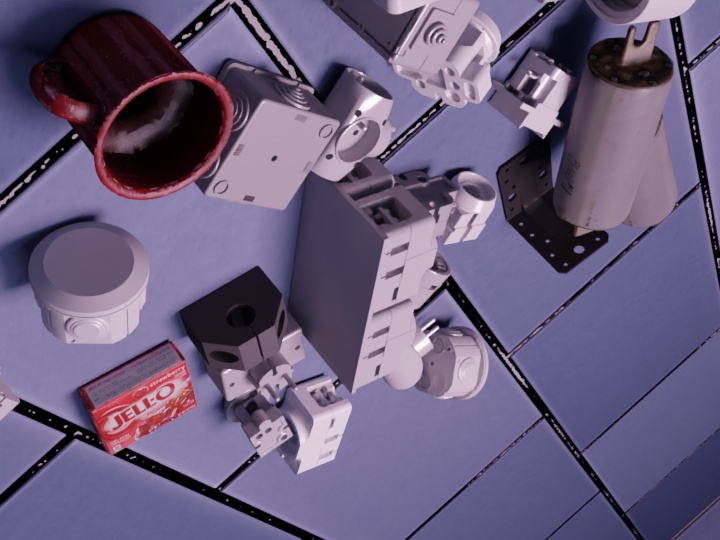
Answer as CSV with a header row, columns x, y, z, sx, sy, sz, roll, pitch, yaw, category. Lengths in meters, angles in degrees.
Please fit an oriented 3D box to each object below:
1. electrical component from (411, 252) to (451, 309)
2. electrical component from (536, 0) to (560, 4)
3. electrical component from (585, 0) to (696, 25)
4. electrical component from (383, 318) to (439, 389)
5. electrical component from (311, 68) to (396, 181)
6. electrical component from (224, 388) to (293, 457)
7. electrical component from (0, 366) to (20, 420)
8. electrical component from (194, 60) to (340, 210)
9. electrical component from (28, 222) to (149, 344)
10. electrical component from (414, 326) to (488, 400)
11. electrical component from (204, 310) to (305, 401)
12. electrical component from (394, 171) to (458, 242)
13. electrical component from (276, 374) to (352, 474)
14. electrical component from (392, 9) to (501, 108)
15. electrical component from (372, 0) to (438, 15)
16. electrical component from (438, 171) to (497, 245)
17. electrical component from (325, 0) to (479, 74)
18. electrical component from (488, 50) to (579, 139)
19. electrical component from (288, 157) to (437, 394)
x,y,z,sx,sy,sz,roll,pitch,yaw,category
0.051,0.004,1.023,0.055,0.055,0.047,7,128,-50,electrical component
0.152,-0.256,0.822,0.056,0.050,0.089,-18,140,-34,electrical component
0.214,-0.246,0.851,0.060,0.108,0.108,-19,142,-22,electrical component
0.049,0.079,1.121,0.079,0.043,0.077,-38,148,-6,electrical component
-0.002,-0.109,0.838,0.079,0.044,0.077,9,123,-51,electrical component
-0.098,0.139,1.023,0.048,0.055,0.066,-34,147,-12,electrical component
-0.295,0.084,0.750,0.056,0.050,0.089,-43,148,2,electrical component
-0.074,-0.093,0.776,0.100,0.048,0.099,8,124,-51,electrical component
-0.188,0.010,0.750,0.080,0.080,0.051,-24,149,-27,electrical component
0.095,0.101,1.164,0.051,0.080,0.080,3,127,-42,electrical component
-0.084,0.085,0.954,0.083,0.075,0.047,-29,146,-20,electrical component
0.046,-0.047,0.953,0.078,0.058,0.057,-18,138,-34,electrical component
-0.054,0.159,1.100,0.056,0.050,0.089,-16,140,-35,electrical component
0.072,-0.167,0.826,0.057,0.078,0.058,-55,152,-20,electrical component
0.034,-0.223,0.680,0.109,0.108,0.056,-25,142,-25,electrical component
0.097,-0.059,1.006,0.066,0.048,0.055,-11,144,-40,electrical component
0.035,-0.180,0.744,0.061,0.096,0.061,3,127,-49,electrical component
0.157,-0.157,0.954,0.081,0.042,0.063,11,119,-53,electrical component
0.000,0.000,0.914,0.060,0.105,0.186,-22,143,-29,electrical component
